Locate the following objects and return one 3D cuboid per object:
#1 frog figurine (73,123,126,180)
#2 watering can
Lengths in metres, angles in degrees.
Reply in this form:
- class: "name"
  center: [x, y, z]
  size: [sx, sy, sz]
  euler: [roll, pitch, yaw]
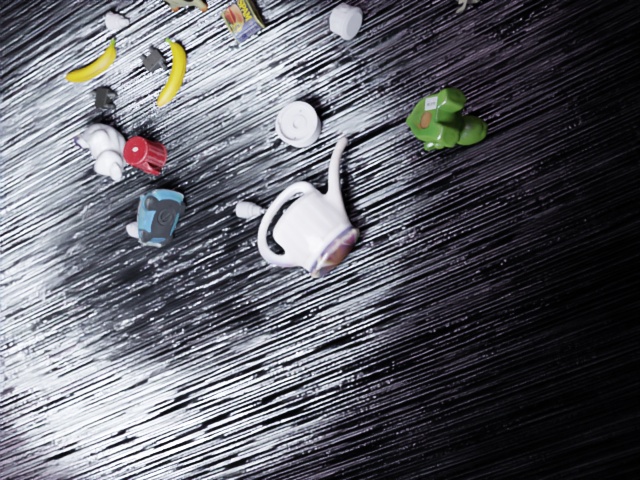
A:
- class: "frog figurine"
  center: [-0.577, -0.242, 1.405]
  size: [0.124, 0.134, 0.161]
  euler: [-40, 50, -20]
- class: "watering can"
  center: [0.004, -0.061, 1.215]
  size: [0.226, 0.103, 0.346]
  euler: [44, 96, 17]
